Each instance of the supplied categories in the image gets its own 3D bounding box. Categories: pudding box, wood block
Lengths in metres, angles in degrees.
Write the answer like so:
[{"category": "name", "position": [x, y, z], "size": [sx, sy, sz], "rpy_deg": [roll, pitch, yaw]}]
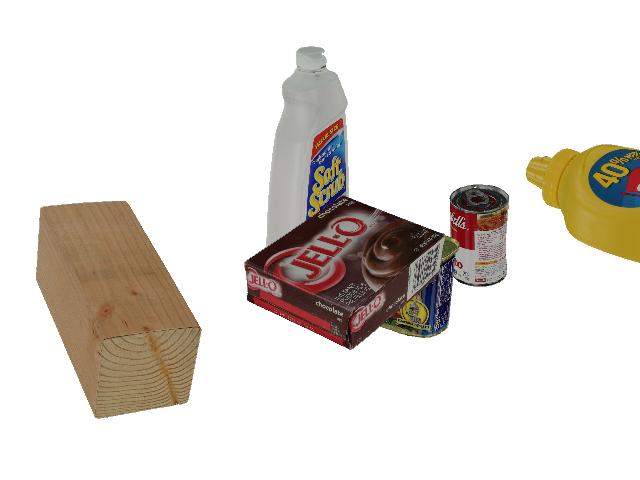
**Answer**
[{"category": "pudding box", "position": [0.018, 0.019, 0.727], "size": [0.090, 0.039, 0.113], "rpy_deg": [23, 38, 30]}, {"category": "wood block", "position": [-0.193, 0.056, 0.990], "size": [0.090, 0.091, 0.206], "rpy_deg": [-6, 36, -29]}]

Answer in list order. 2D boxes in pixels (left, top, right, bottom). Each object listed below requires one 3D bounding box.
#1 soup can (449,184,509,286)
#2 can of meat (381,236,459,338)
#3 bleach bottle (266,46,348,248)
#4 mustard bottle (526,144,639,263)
[{"category": "soup can", "position": [0.186, -0.006, 1.251], "size": [0.068, 0.102, 0.068], "rpy_deg": [-4, 30, 2]}, {"category": "can of meat", "position": [0.073, 0.035, 0.984], "size": [0.102, 0.084, 0.057], "rpy_deg": [17, 29, 30]}, {"category": "bleach bottle", "position": [-0.015, -0.079, 1.142], "size": [0.068, 0.251, 0.102], "rpy_deg": [22, 33, 39]}, {"category": "mustard bottle", "position": [0.216, -0.020, 0.681], "size": [0.192, 0.058, 0.096], "rpy_deg": [23, 41, 39]}]
